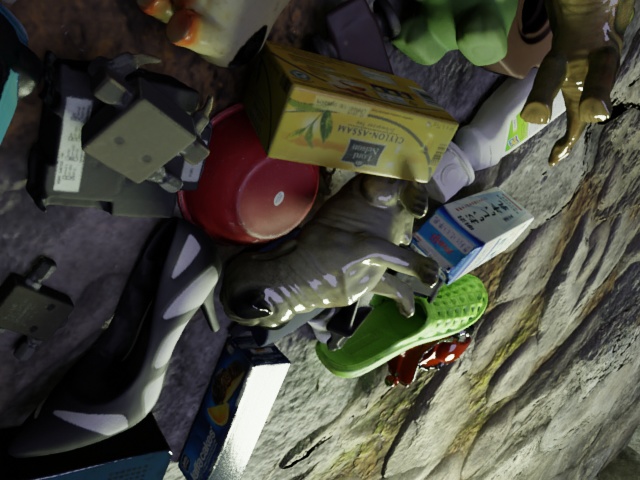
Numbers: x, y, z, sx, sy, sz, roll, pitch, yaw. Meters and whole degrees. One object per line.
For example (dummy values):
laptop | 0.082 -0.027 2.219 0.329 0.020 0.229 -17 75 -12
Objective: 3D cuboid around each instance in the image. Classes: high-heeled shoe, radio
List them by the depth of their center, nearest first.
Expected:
high-heeled shoe | -0.192 0.088 0.496 0.249 0.086 0.145 -35 131 -25
radio | -0.278 0.254 0.535 0.229 0.073 0.131 5 114 -41

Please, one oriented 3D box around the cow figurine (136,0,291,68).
cow figurine | -0.035 -0.221 0.414 0.195 0.086 0.127 -52 157 12

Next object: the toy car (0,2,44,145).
toy car | -0.243 -0.084 0.311 0.103 0.161 0.109 -14 153 24

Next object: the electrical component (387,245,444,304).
electrical component | 0.099 0.035 0.715 0.119 0.075 0.047 22 106 -19

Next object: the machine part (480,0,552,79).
machine part | 0.248 -0.285 0.648 0.179 0.056 0.179 -21 129 -28

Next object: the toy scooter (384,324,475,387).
toy scooter | 0.167 0.179 0.872 0.184 0.075 0.135 9 111 -41

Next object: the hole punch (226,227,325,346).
hole punch | -0.034 0.065 0.613 0.142 0.092 0.115 -33 138 -25

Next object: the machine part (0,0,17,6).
machine part | -0.121 -0.242 0.337 0.243 0.079 0.079 -50 138 -4

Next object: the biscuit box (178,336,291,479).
biscuit box | -0.109 0.218 0.666 0.062 0.059 0.202 8 111 -45

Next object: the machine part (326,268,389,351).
machine part | 0.048 0.074 0.664 0.084 0.039 0.138 -28 145 -49

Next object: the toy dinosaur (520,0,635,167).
toy dinosaur | 0.262 -0.281 0.521 0.198 0.105 0.470 -54 146 -39

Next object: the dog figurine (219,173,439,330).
dog figurine | 0.000 -0.002 0.523 0.191 0.172 0.121 0 140 -9

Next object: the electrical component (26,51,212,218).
electrical component | -0.154 -0.078 0.432 0.134 0.058 0.114 2 117 -42

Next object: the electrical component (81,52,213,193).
electrical component | -0.123 -0.084 0.384 0.078 0.045 0.102 -36 140 24

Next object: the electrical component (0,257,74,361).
electrical component | -0.249 0.060 0.466 0.094 0.021 0.063 -53 138 -1

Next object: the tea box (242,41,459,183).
tea box | 0.026 -0.113 0.487 0.169 0.098 0.068 5 126 -26

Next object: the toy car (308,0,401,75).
toy car | 0.054 -0.158 0.564 0.089 0.053 0.201 -28 134 4

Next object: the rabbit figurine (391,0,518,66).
rabbit figurine | 0.126 -0.270 0.505 0.170 0.121 0.159 35 86 -45
